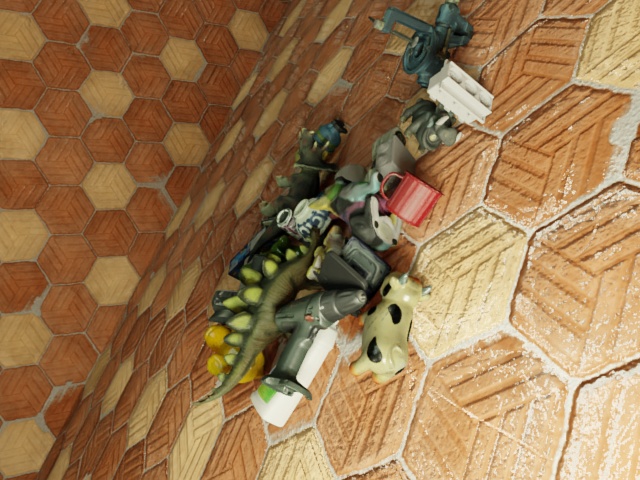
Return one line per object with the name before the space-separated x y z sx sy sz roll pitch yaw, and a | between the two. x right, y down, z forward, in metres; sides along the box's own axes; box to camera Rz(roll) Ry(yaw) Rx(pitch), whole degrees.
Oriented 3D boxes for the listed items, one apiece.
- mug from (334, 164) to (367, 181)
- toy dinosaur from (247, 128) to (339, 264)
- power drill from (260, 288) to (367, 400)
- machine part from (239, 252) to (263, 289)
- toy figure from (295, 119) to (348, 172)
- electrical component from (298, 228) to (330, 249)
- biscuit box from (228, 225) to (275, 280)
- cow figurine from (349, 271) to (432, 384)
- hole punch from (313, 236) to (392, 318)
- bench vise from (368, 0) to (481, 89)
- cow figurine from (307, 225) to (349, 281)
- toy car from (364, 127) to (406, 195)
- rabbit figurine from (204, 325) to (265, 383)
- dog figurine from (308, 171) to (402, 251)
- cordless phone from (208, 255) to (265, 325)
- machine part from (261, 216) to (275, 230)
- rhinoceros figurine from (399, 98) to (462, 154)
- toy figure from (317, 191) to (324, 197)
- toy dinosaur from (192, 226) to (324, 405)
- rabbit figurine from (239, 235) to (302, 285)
mug | 0.076 -0.110 1.287 0.109 0.080 0.107 -42 41 27
toy dinosaur | -0.069 -0.109 1.500 0.192 0.131 0.405 -10 55 59
power drill | -0.022 0.189 1.011 0.232 0.086 0.207 -13 53 50
machine part | -0.185 0.125 1.497 0.079 0.079 0.243 -40 30 34
toy figure | 0.000 -0.284 1.609 0.180 0.089 0.082 -48 19 26
electrical component | -0.003 -0.004 1.344 0.075 0.047 0.119 -59 25 -1
biscuit box | -0.200 0.044 1.631 0.202 0.062 0.059 -42 30 32
cow figurine | 0.123 0.137 0.917 0.127 0.085 0.195 -38 29 48
hole punch | 0.066 0.069 1.058 0.092 0.142 0.115 -36 -23 -37
bench vise | 0.237 -0.482 1.250 0.223 0.240 0.129 -68 25 18
cow figurine | 0.039 0.037 1.188 0.068 0.098 0.167 -56 5 42
toy car | 0.150 -0.184 1.260 0.073 0.056 0.202 -26 40 49
rabbit figurine | -0.206 0.258 1.293 0.173 0.162 0.122 25 85 43
dog figurine | 0.069 -0.057 1.165 0.219 0.108 0.191 -11 64 48
cordless phone | -0.194 0.124 1.328 0.147 0.088 0.184 2 77 36
machine part | -0.143 -0.070 1.664 0.084 0.039 0.139 -18 32 12
rhinoceros figurine | 0.241 -0.245 1.157 0.112 0.073 0.190 -38 28 16
toy figure | 0.043 -0.123 1.387 0.154 0.057 0.064 -38 37 28
toy dinosaur | -0.112 0.162 1.184 0.105 0.198 0.471 -14 48 60
rabbit figurine | -0.117 0.052 1.416 0.159 0.121 0.170 -45 13 38
